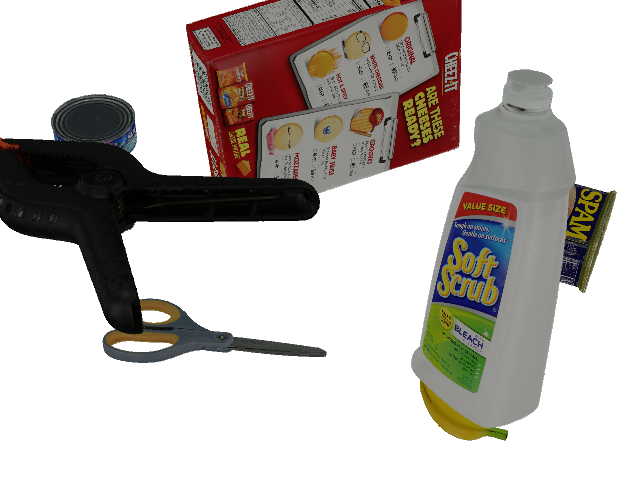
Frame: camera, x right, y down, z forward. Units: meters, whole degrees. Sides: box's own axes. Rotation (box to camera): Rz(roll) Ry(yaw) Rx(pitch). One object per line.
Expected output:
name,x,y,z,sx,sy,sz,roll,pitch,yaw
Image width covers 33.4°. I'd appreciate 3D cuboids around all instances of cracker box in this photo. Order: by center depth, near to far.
cracker box,0.006,-0.125,0.880,0.213,0.164,0.072,-19,45,-13

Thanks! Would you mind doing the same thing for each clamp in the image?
clamp,-0.117,-0.024,0.637,0.210,0.036,0.164,26,38,35

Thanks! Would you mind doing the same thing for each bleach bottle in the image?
bleach bottle,0.121,0.003,0.737,0.068,0.251,0.103,-16,35,-29

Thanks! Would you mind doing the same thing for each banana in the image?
banana,0.154,0.187,1.274,0.069,0.037,0.198,10,21,-19

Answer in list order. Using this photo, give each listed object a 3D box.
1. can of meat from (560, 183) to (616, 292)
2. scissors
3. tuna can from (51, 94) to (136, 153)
can of meat,0.211,-0.011,0.961,0.084,0.057,0.102,17,47,17
scissors,-0.101,0.084,0.998,0.201,0.016,0.096,-2,33,-10
tuna can,-0.234,-0.114,1.110,0.086,0.034,0.086,1,43,-1
